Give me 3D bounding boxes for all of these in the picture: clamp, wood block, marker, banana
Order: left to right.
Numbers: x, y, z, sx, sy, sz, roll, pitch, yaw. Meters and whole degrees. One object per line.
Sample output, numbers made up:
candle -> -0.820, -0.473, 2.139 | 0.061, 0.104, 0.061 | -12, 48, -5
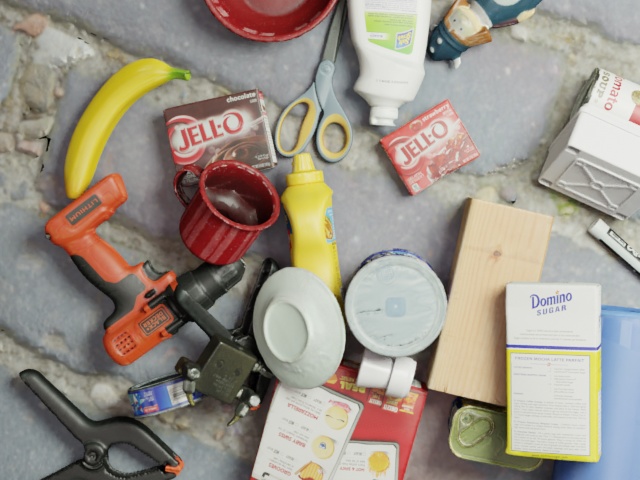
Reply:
clamp -> -0.260, 0.233, 1.218 | 0.210, 0.036, 0.164 | 3, 93, 2
banana -> -0.232, -0.136, 1.190 | 0.198, 0.037, 0.070 | -47, 60, 9
clamp -> -0.082, 0.103, 1.185 | 0.120, 0.039, 0.171 | -23, 114, -11
wood block -> 0.182, 0.064, 1.153 | 0.091, 0.090, 0.206 | 13, 94, 4
marker -> 0.346, 0.023, 1.174 | 0.121, 0.020, 0.020 | 42, 95, 1

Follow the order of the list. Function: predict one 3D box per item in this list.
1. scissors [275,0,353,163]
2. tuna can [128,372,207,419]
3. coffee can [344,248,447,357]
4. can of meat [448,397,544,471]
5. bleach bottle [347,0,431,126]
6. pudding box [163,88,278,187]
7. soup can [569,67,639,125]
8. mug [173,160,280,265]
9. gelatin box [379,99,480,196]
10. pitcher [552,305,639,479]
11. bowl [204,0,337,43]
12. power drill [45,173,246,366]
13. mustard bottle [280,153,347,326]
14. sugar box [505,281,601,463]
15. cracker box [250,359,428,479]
scissors -> 0.021, -0.174, 1.189 | 0.096, 0.016, 0.202 | 30, 95, 0
tuna can -> -0.169, 0.169, 1.185 | 0.086, 0.086, 0.034 | -17, 90, 4
coffee can -> 0.080, 0.063, 1.134 | 0.103, 0.140, 0.103 | 0, 93, 4
can of meat -> 0.190, 0.207, 1.162 | 0.102, 0.084, 0.057 | 10, 94, 3
bleach bottle -> 0.069, -0.251, 1.159 | 0.102, 0.068, 0.251 | 4, 95, 4
pudding box -> -0.111, -0.113, 1.189 | 0.113, 0.039, 0.090 | -12, 92, 5
soup can -> 0.328, -0.135, 1.143 | 0.102, 0.068, 0.068 | 24, 94, 2
mug -> -0.111, -0.034, 1.154 | 0.117, 0.093, 0.082 | 39, 134, 0
gelatin box -> 0.121, -0.102, 1.178 | 0.089, 0.030, 0.073 | -30, 90, 5
pitcher -> 0.328, 0.195, 1.137 | 0.145, 0.149, 0.243 | 6, 90, 37
bowl -> -0.051, -0.294, 1.168 | 0.162, 0.055, 0.162 | 0, 93, 4
power drill -> -0.201, 0.020, 1.193 | 0.184, 0.057, 0.187 | -37, 89, -3
mustard bottle -> -0.008, 0.001, 1.159 | 0.058, 0.096, 0.191 | -6, 93, 6
sugar box -> 0.235, 0.130, 1.075 | 0.093, 0.048, 0.176 | 1, 90, 20
cracker box -> 0.013, 0.239, 1.183 | 0.164, 0.072, 0.214 | 15, 95, 3
